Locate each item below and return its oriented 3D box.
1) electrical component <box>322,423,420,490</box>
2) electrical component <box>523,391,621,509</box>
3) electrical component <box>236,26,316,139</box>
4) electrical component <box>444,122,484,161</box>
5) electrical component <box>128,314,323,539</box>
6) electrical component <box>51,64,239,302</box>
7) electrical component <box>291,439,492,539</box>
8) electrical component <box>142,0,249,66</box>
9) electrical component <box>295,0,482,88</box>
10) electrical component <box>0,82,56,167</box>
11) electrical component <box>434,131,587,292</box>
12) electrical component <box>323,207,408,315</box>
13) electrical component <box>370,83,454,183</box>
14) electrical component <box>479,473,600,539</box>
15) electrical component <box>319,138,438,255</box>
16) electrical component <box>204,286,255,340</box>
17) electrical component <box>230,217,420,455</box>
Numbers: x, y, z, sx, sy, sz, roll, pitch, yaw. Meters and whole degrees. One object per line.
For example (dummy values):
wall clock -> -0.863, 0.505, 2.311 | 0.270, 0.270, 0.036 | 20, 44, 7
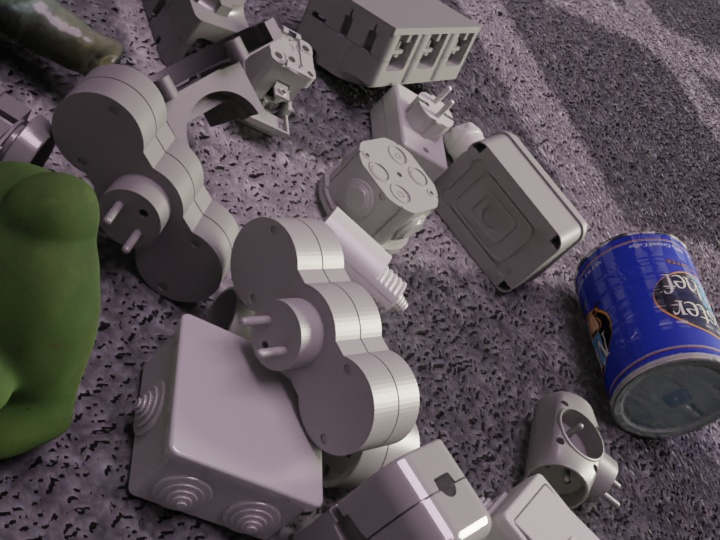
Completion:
electrical component -> 0.001, 0.099, 0.615 | 0.047, 0.055, 0.055 | 20, 41, -40
electrical component -> 0.153, 0.136, 0.752 | 0.079, 0.044, 0.077 | 39, 34, -11
electrical component -> -0.065, -0.140, 0.787 | 0.042, 0.064, 0.081 | 23, 40, -32
electrical component -> 0.101, -0.098, 0.953 | 0.035, 0.035, 0.061 | -1, 57, -48
electrical component -> -0.069, 0.083, 0.559 | 0.100, 0.048, 0.099 | 27, 38, -27
electrical component -> -0.121, -0.037, 0.591 | 0.138, 0.052, 0.073 | 62, 26, -27
electrical component -> 0.018, 0.138, 0.553 | 0.054, 0.095, 0.059 | -12, 64, -52
electrical component -> -0.120, -0.195, 0.790 | 0.050, 0.056, 0.089 | 10, 48, -42
electrical component -> 0.025, -0.206, 0.944 | 0.089, 0.061, 0.150 | 37, 29, 21
electrical component -> -0.200, -0.072, 0.584 | 0.055, 0.048, 0.066 | 32, 35, -7
electrical component -> 0.121, -0.049, 0.883 | 0.113, 0.078, 0.057 | 53, 37, 10
electrical component -> 0.000, 0.000, 0.728 | 0.081, 0.043, 0.043 | 42, 33, -6
electrical component -> 0.051, -0.119, 0.881 | 0.047, 0.076, 0.083 | 26, 38, -27
electrical component -> 0.103, 0.169, 0.646 | 0.096, 0.061, 0.062 | 51, 34, 7
electrical component -> 0.014, -0.055, 0.795 | 0.080, 0.051, 0.080 | 29, 37, -25
electrical component -> -0.051, 0.031, 0.638 | 0.077, 0.043, 0.079 | 27, 38, -27
electrical component -> -0.031, 0.032, 0.559 | 0.074, 0.052, 0.138 | -2, 56, -49
